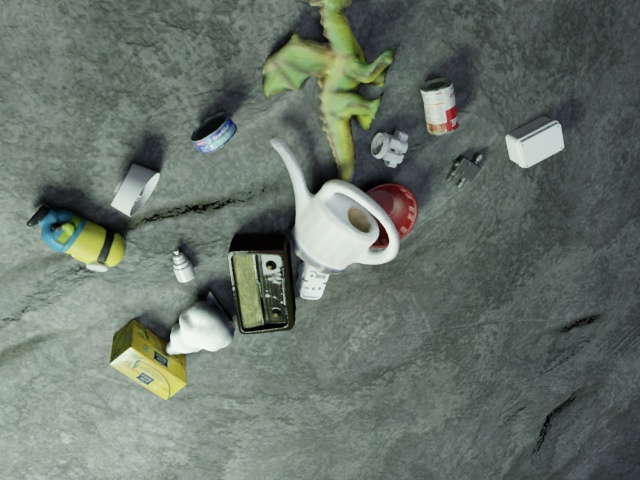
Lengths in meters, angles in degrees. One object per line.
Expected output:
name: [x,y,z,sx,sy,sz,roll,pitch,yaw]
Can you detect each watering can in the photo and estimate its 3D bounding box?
watering can: [0.003,-0.055,1.087,0.347,0.106,0.220,38,133,-2]

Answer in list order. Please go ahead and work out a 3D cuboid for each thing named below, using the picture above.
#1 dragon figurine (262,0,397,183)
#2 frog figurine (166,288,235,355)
dragon figurine: [0.006,-0.295,1.007,0.242,0.124,0.403,16,112,-5]
frog figurine: [-0.275,0.208,1.151,0.160,0.125,0.134,-37,142,-9]
